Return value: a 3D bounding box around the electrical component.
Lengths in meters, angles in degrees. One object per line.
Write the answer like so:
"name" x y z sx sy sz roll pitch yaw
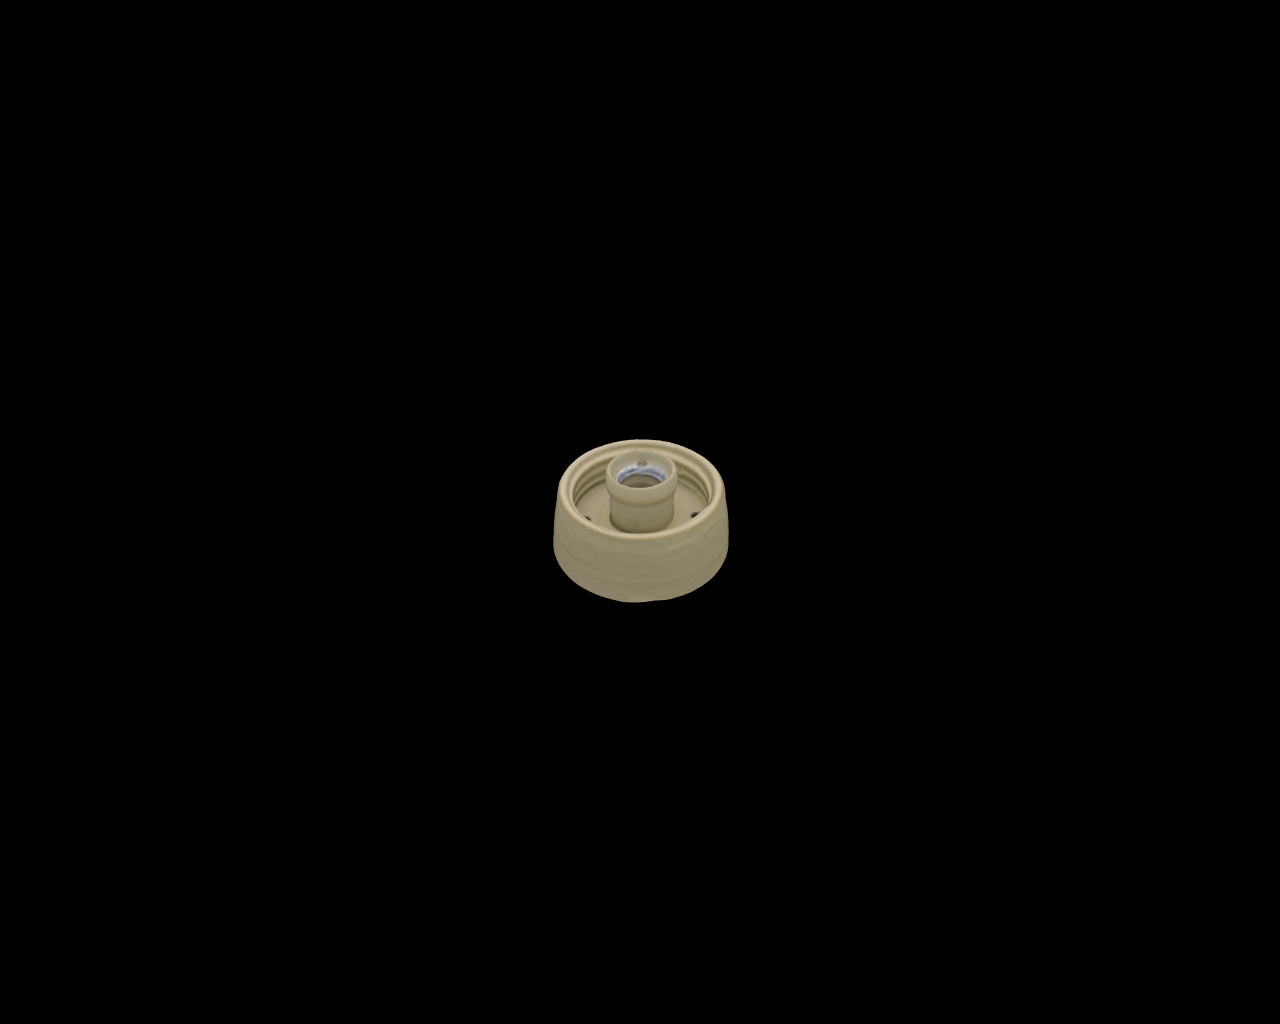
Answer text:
"electrical component" 0.001 -0.003 0.650 0.108 0.060 0.108 0 38 0
